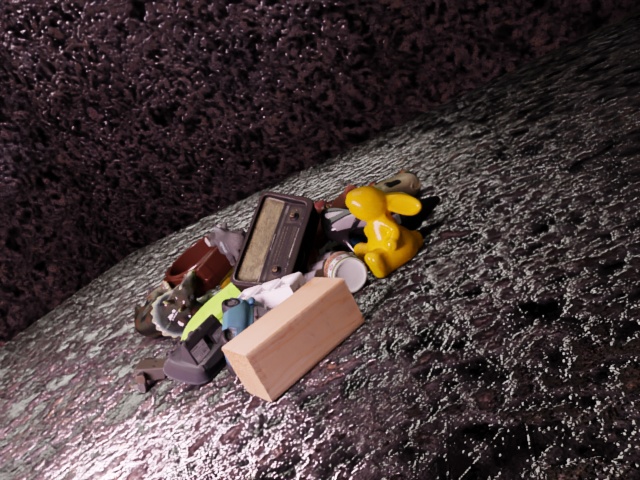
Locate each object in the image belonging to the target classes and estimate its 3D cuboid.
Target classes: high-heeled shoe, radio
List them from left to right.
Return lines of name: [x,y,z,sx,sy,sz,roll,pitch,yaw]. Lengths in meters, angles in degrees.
radio: [-0.090,0.013,1.152,0.131,0.073,0.229,8,66,19]
high-heeled shoe: [0.126,-0.063,1.178,0.249,0.145,0.086,-33,-21,0]

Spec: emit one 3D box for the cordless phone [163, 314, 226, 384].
cordless phone: [-0.265,0.238,1.063,0.184,0.088,0.146,-33,10,33]

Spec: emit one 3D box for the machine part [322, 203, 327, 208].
machine part: [0.066,-0.059,1.424,0.139,0.039,0.084,14,31,10]

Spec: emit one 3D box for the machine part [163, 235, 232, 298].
machine part: [-0.346,0.073,1.569,0.202,0.087,0.201,-7,37,46]

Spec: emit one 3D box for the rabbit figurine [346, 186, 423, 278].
rabbit figurine: [0.124,-0.034,1.057,0.162,0.173,0.122,-31,9,6]

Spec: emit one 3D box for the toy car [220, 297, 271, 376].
toy car: [-0.122,0.166,0.964,0.103,0.109,0.162,-11,22,-4]

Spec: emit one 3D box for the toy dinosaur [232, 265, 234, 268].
toy dinosaur: [-0.138,0.034,1.485,0.198,0.105,0.471,-34,5,16]

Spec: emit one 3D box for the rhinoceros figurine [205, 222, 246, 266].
rhinoceros figurine: [-0.242,0.007,1.417,0.073,0.112,0.190,-50,24,-19]

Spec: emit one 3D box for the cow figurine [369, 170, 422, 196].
cow figurine: [0.182,-0.124,1.445,0.195,0.085,0.127,-21,12,-11]

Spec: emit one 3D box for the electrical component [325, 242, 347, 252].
electrical component: [0.047,0.015,1.341,0.063,0.021,0.094,-24,13,16]

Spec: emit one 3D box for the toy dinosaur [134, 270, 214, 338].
toy dinosaur: [-0.418,0.196,1.418,0.405,0.131,0.192,-26,12,36]

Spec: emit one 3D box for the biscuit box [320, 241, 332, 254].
biscuit box: [-0.003,-0.004,1.428,0.063,0.059,0.203,-21,15,26]

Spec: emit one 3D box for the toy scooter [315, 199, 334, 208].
toy scooter: [0.019,-0.081,1.611,0.135,0.075,0.184,-30,-5,-13]

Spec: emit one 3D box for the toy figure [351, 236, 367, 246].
toy figure: [0.132,-0.024,1.239,0.154,0.057,0.064,-28,31,-9]

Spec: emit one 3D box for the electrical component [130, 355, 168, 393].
electrical component: [-0.360,0.280,1.136,0.078,0.045,0.102,-2,12,-13]

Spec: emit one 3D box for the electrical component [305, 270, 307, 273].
electrical component: [-0.096,0.085,1.296,0.134,0.058,0.115,-38,19,-34]

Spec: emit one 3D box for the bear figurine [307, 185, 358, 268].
bear figurine: [0.031,-0.031,1.267,0.196,0.120,0.132,-25,42,2]
